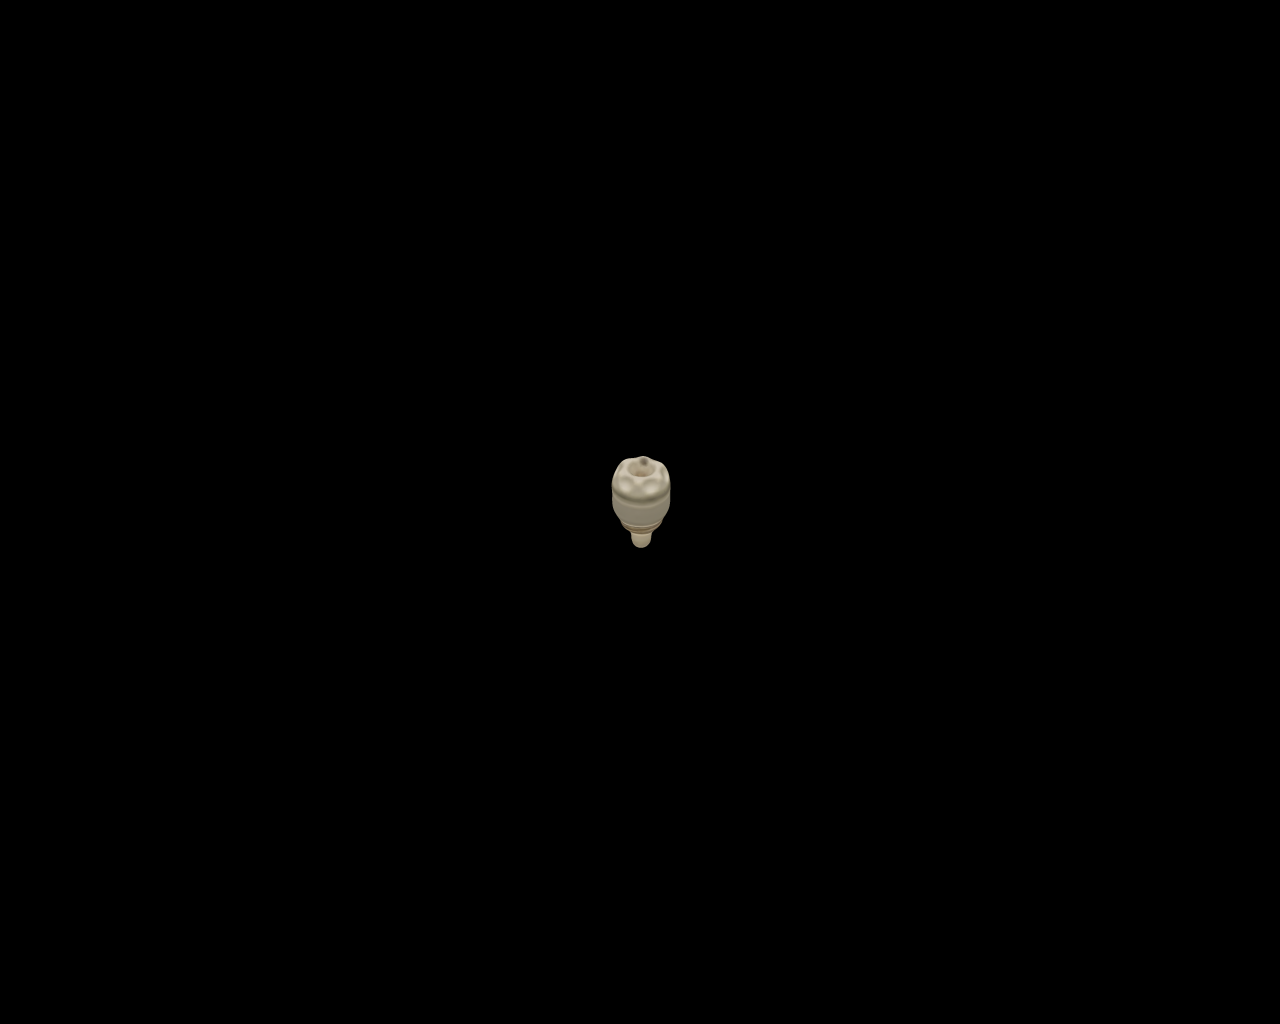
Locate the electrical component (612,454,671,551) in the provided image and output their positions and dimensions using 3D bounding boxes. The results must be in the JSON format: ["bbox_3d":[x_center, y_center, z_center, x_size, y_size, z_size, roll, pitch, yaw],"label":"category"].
[{"bbox_3d":[0.001,-0.003,0.650,0.035,0.061,0.035,0,39,0],"label":"electrical component"}]
